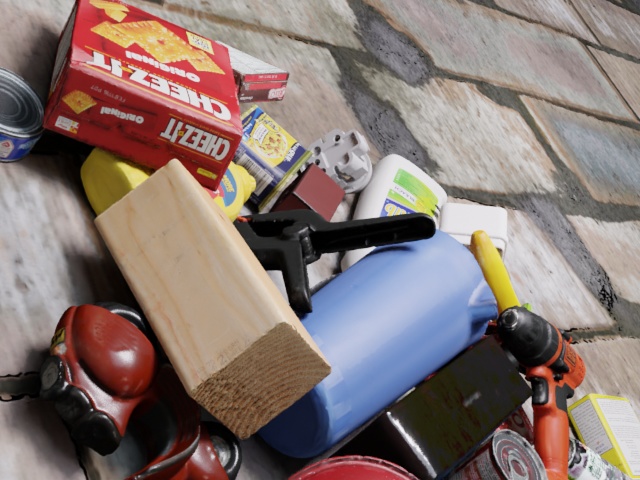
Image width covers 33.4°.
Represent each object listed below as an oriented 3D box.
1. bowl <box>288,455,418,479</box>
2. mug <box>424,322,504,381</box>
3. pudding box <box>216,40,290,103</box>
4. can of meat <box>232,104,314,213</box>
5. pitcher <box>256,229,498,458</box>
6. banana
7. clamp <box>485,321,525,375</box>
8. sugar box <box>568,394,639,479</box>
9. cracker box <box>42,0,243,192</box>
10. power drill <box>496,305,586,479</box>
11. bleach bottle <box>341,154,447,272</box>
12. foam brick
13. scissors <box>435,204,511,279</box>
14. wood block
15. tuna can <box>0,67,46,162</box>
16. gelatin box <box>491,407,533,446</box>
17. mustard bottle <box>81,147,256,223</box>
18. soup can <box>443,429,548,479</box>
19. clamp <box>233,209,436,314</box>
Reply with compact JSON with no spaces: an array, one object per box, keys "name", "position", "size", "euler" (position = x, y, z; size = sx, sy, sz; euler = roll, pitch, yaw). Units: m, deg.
[{"name":"bowl","position":[0.028,0.240,0.771],"size":[0.162,0.162,0.055],"euler":[46,-10,-1]},{"name":"mug","position":[0.136,0.093,1.115],"size":[0.081,0.117,0.093],"euler":[-26,117,-63]},{"name":"pudding box","position":[-0.103,-0.185,1.167],"size":[0.114,0.039,0.089],"euler":[29,22,26]},{"name":"can of meat","position":[-0.065,-0.089,1.130],"size":[0.084,0.058,0.102],"euler":[42,31,-3]},{"name":"pitcher","position":[0.030,0.089,0.957],"size":[0.145,0.149,0.242],"euler":[50,45,10]},{"name":"banana","position":[0.198,0.063,1.160],"size":[0.197,0.037,0.069],"euler":[51,25,-52]},{"name":"clamp","position":[0.216,0.129,1.227],"size":[0.171,0.039,0.120],"euler":[3,35,-45]},{"name":"sugar box","position":[0.360,0.268,1.242],"size":[0.093,0.048,0.176],"euler":[13,48,-42]},{"name":"cracker box","position":[-0.163,-0.147,0.999],"size":[0.164,0.072,0.214],"euler":[20,25,-20]},{"name":"power drill","position":[0.222,0.174,1.077],"size":[0.184,0.057,0.187],"euler":[36,54,-49]},{"name":"bleach bottle","position":[0.079,0.006,1.190],"size":[0.102,0.068,0.250],"euler":[38,35,-14]},{"name":"foam brick","position":[-0.015,-0.036,1.132],"size":[0.051,0.053,0.078],"euler":[41,31,-8]},{"name":"scissors","position":[0.193,0.029,1.290],"size":[0.201,0.016,0.096],"euler":[30,40,-55]},{"name":"wood block","position":[-0.088,0.042,0.844],"size":[0.206,0.090,0.090],"euler":[53,1,41]},{"name":"tuna can","position":[-0.279,-0.110,0.920],"size":[0.086,0.034,0.086],"euler":[30,35,-24]},{"name":"gelatin box","position":[0.188,0.183,1.145],"size":[0.073,0.030,0.089],"euler":[9,48,-46]},{"name":"mustard bottle","position":[-0.127,-0.048,1.006],"size":[0.096,0.058,0.191],"euler":[51,31,20]},{"name":"soup can","position":[0.148,0.228,0.977],"size":[0.068,0.102,0.068],"euler":[31,35,-24]},{"name":"clamp","position":[-0.006,0.001,0.985],"size":[0.164,0.210,0.036],"euler":[-26,115,-26]}]
